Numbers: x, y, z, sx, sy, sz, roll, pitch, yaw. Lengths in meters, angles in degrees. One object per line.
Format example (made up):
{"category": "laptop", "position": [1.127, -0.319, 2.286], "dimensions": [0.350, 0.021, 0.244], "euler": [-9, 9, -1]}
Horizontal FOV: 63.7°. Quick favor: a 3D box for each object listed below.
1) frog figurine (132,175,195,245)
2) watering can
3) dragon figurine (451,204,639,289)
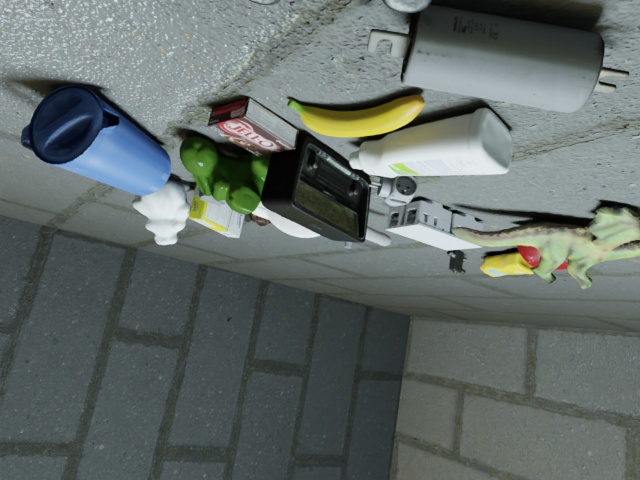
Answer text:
{"category": "frog figurine", "position": [-0.377, -0.073, 1.222], "dimensions": [0.137, 0.161, 0.121], "euler": [12, 165, -8]}
{"category": "watering can", "position": [0.003, -0.056, 1.107], "dimensions": [0.347, 0.105, 0.222], "euler": [12, 167, -2]}
{"category": "dragon figurine", "position": [0.489, -0.014, 0.989], "dimensions": [0.409, 0.125, 0.238], "euler": [11, 150, -14]}
